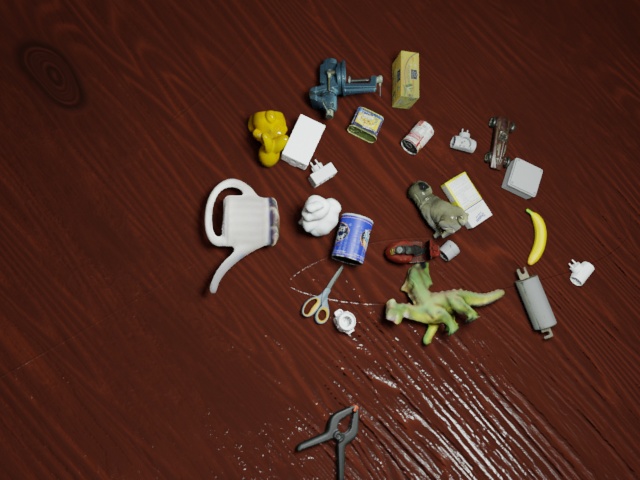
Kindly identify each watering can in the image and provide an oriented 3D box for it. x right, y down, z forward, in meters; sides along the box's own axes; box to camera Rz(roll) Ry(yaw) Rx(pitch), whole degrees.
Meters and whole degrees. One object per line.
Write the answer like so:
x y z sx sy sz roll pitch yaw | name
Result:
-0.232 -0.015 1.545 0.224 0.103 0.352 1 76 -12 | watering can

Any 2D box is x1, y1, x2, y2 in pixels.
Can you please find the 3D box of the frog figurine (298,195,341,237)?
0.005 -0.080 1.580 0.138 0.158 0.123 -28 88 -15 | frog figurine

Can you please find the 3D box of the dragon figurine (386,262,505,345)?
0.378 0.175 1.640 0.414 0.120 0.245 -28 77 -24 | dragon figurine
